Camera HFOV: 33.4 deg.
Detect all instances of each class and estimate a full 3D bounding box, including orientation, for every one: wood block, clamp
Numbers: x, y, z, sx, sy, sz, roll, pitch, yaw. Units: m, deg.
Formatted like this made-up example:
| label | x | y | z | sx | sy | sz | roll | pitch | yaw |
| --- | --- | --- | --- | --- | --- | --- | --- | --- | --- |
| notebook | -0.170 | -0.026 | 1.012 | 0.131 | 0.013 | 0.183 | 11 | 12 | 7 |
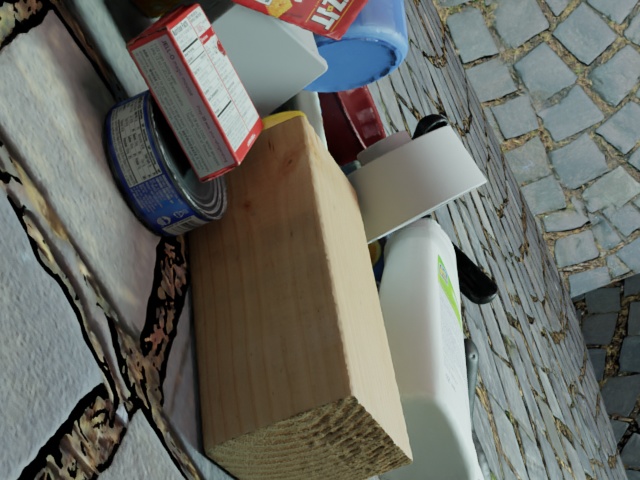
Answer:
| label | x | y | z | sx | sy | sz | roll | pitch | yaw |
| --- | --- | --- | --- | --- | --- | --- | --- | --- | --- |
| wood block | -0.018 | 0.039 | 0.640 | 0.090 | 0.090 | 0.206 | 51 | 22 | -47 |
| clamp | 0.085 | -0.014 | 0.964 | 0.210 | 0.036 | 0.164 | -20 | -91 | 68 |
| clamp | 0.116 | 0.166 | 0.921 | 0.120 | 0.039 | 0.171 | 133 | -58 | -63 |

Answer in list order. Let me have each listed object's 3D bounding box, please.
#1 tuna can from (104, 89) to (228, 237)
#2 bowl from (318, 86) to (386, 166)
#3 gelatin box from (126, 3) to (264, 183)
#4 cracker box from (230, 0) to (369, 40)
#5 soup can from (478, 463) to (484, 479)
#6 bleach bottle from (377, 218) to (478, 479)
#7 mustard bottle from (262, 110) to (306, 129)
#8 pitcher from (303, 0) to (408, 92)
| label | x | y | z | sx | sy | sz | roll | pitch | yaw |
| --- | --- | --- | --- | --- | --- | --- | --- | --- | --- |
| tuna can | -0.089 | -0.046 | 0.622 | 0.086 | 0.034 | 0.086 | 58 | 18 | -32 |
| bowl | 0.013 | -0.132 | 1.052 | 0.162 | 0.055 | 0.162 | 59 | 17 | -31 |
| gelatin box | -0.071 | -0.087 | 0.616 | 0.089 | 0.030 | 0.073 | 62 | 18 | -17 |
| cracker box | -0.075 | -0.224 | 0.646 | 0.213 | 0.072 | 0.164 | 11 | 41 | -41 |
| soup can | 0.095 | 0.186 | 0.866 | 0.068 | 0.068 | 0.102 | 17 | 54 | -71 |
| bleach bottle | 0.077 | 0.068 | 0.794 | 0.250 | 0.068 | 0.102 | -78 | 151 | -56 |
| mustard bottle | -0.006 | 0.001 | 0.796 | 0.191 | 0.058 | 0.096 | 67 | 16 | -1 |
| pitcher | -0.009 | -0.248 | 0.847 | 0.145 | 0.149 | 0.243 | 88 | -6 | -73 |
